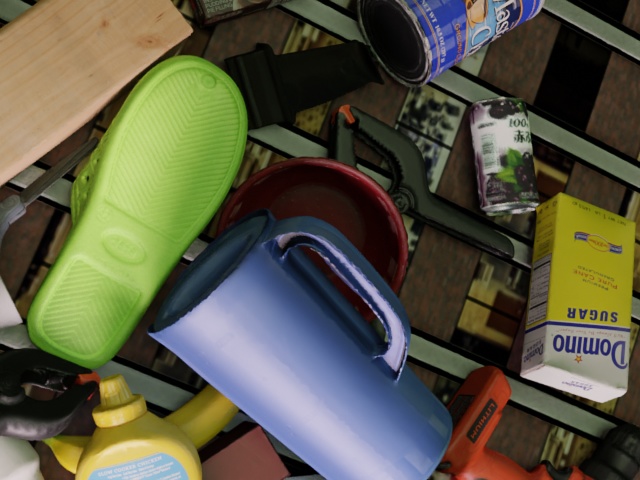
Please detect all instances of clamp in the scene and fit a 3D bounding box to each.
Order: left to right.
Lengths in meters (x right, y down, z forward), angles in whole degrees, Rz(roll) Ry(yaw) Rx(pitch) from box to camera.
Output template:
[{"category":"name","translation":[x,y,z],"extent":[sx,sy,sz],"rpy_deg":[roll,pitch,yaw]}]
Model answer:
[{"category":"clamp","translation":[-0.252,0.112,0.813],"extent":[0.171,0.039,0.120],"rpy_deg":[-9,62,-51]},{"category":"clamp","translation":[0.062,-0.022,0.965],"extent":[0.164,0.036,0.210],"rpy_deg":[-38,97,-16]}]

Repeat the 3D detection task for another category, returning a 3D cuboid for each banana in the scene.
[{"category":"banana","translation":[-0.132,0.153,0.881],"extent":[0.197,0.037,0.069],"rpy_deg":[-16,91,-19]}]

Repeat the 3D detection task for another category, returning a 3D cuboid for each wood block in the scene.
[{"category":"wood block","translation":[-0.215,-0.134,0.858],"extent":[0.206,0.091,0.090],"rpy_deg":[-41,97,-17]}]

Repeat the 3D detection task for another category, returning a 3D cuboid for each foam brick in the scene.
[{"category":"foam brick","translation":[-0.074,0.193,0.887],"extent":[0.078,0.053,0.051],"rpy_deg":[-31,94,-18]}]

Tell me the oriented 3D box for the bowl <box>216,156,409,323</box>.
[{"category":"bowl","translation":[-0.006,0.001,0.909],"extent":[0.162,0.055,0.162],"rpy_deg":[1,109,3]}]

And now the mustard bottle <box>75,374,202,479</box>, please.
[{"category":"mustard bottle","translation":[-0.136,0.197,0.825],"extent":[0.096,0.058,0.191],"rpy_deg":[-15,97,0]}]

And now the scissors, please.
[{"category":"scissors","translation":[-0.243,-0.013,0.846],"extent":[0.201,0.096,0.016],"rpy_deg":[-34,134,-17]}]

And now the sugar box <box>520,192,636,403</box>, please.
[{"category":"sugar box","translation":[0.241,0.053,0.989],"extent":[0.093,0.048,0.176],"rpy_deg":[18,61,-18]}]

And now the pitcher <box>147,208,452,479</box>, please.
[{"category":"pitcher","translation":[-0.002,0.096,0.843],"extent":[0.242,0.149,0.145],"rpy_deg":[45,77,-15]}]

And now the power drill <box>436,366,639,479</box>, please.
[{"category":"power drill","translation":[0.199,0.201,0.974],"extent":[0.187,0.057,0.184],"rpy_deg":[42,70,-9]}]

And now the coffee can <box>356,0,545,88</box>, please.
[{"category":"coffee can","translation":[0.119,-0.217,0.970],"extent":[0.140,0.103,0.103],"rpy_deg":[-33,95,-18]}]

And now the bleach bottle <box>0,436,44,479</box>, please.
[{"category":"bleach bottle","translation":[-0.245,0.248,0.821],"extent":[0.102,0.068,0.251],"rpy_deg":[-18,87,-19]}]

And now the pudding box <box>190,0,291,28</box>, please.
[{"category":"pudding box","translation":[-0.069,-0.248,0.945],"extent":[0.113,0.039,0.090],"rpy_deg":[-21,90,-20]}]
